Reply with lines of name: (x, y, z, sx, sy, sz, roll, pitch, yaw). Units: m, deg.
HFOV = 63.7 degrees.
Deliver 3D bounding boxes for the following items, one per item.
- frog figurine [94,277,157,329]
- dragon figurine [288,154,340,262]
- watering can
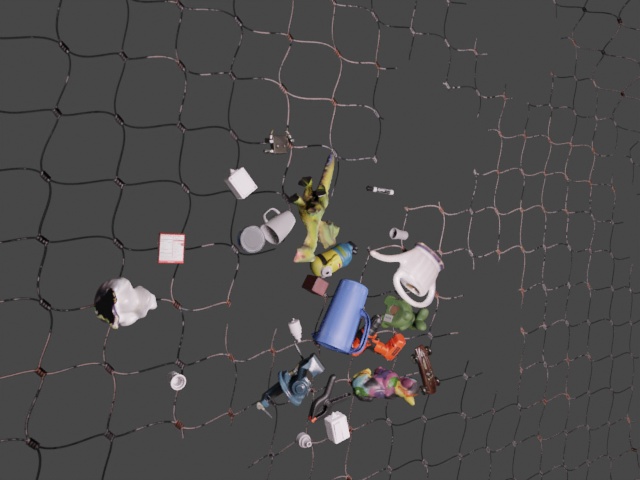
frog figurine: (-0.546, 0.170, 1.449, 0.122, 0.137, 0.160, -17, 1, 25)
dragon figurine: (0.005, -0.089, 1.770, 0.122, 0.237, 0.419, 4, 44, 30)
watering can: (0.344, 0.098, 1.956, 0.343, 0.228, 0.104, 48, -24, -21)
